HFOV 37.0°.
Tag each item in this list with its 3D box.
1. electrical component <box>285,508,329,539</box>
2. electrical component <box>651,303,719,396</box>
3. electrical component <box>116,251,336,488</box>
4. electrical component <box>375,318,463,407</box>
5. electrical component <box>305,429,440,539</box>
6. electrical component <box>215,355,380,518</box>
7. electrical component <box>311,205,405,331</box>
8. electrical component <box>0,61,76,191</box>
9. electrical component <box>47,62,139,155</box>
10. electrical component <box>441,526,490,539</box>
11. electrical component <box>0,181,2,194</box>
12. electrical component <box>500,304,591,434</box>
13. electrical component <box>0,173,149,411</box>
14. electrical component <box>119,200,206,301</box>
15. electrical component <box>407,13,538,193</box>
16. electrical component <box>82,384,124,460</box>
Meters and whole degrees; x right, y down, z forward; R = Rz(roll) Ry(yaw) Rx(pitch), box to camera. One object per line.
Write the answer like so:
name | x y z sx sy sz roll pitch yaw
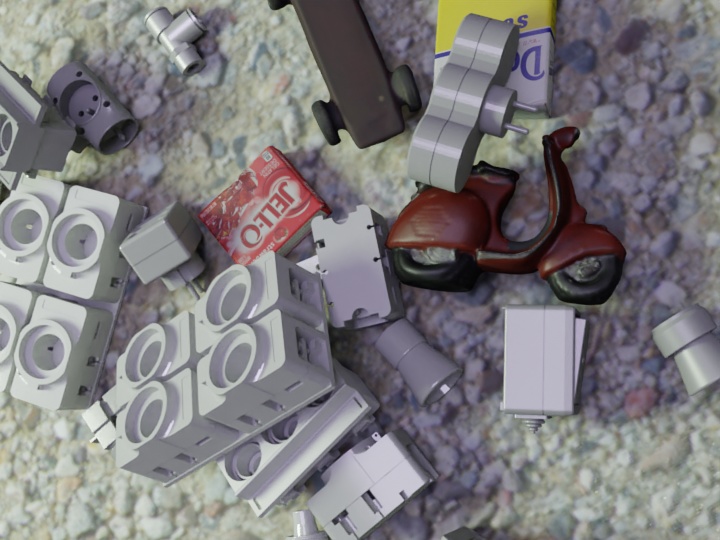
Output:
electrical component | -0.041 0.221 0.852 0.043 0.043 0.062 -11 80 14
electrical component | 0.247 0.058 0.790 0.045 0.045 0.055 -33 76 10
electrical component | -0.113 0.077 0.831 0.186 0.060 0.105 -33 46 28
electrical component | 0.043 0.070 0.848 0.044 0.044 0.065 -46 69 6
electrical component | 0.008 0.168 0.841 0.089 0.050 0.055 -41 75 8
electrical component | -0.048 0.127 0.848 0.121 0.063 0.078 -46 52 6
electrical component | 0.000 0.000 0.860 0.050 0.056 0.089 -14 80 14
electrical component | -0.301 -0.132 0.921 0.121 0.063 0.078 41 114 33
electrical component | -0.249 -0.130 0.952 0.079 0.044 0.077 -46 74 8
electrical component | 0.087 0.233 0.779 0.078 0.113 0.057 28 88 17
electrical component | -0.339 -0.093 0.976 0.044 0.044 0.065 17 84 17
electrical component | 0.141 0.075 0.809 0.061 0.062 0.096 0 84 16
electrical component | -0.268 0.018 0.931 0.105 0.060 0.186 15 88 17
electrical component | -0.156 -0.009 0.905 0.047 0.065 0.076 -30 105 10
electrical component | 0.093 -0.120 0.795 0.074 0.052 0.138 19 75 16
electrical component | -0.196 0.132 0.906 0.066 0.048 0.055 -41 67 8
